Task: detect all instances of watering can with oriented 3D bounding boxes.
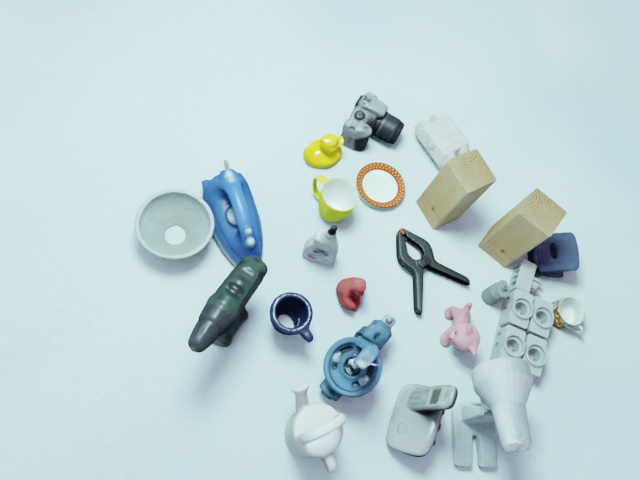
[{"bbox_3d":[-0.011,0.362,1.107,0.173,0.194,0.101,44,66,7],"label":"watering can"}]

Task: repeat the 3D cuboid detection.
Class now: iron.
[{"bbox_3d":[-0.178,-0.047,1.266,0.119,0.141,0.258,-17,73,-19],"label":"iron"}]

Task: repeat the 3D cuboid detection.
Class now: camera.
[{"bbox_3d":[0.141,-0.297,1.465,0.137,0.100,0.143,29,65,0],"label":"camera"}]

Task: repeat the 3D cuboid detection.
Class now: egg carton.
[{"bbox_3d":[0.320,-0.260,1.509,0.107,0.069,0.150,-29,77,-22],"label":"egg carton"}]

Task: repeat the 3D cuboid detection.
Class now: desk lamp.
[{"bbox_3d":[0.362,0.361,1.184,0.118,0.213,0.203,6,67,-10],"label":"desk lamp"}]

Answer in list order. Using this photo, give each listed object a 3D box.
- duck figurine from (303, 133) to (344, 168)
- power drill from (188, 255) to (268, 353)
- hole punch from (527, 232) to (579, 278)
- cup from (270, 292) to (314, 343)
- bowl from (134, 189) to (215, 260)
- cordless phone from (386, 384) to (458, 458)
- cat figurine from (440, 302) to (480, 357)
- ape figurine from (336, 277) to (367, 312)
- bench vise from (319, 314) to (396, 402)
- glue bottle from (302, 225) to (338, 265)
[{"bbox_3d":[0.013,-0.229,1.416,0.105,0.086,0.077,-16,73,-19],"label":"duck figurine"},{"bbox_3d":[-0.188,0.145,1.147,0.075,0.208,0.230,31,65,1],"label":"power drill"},{"bbox_3d":[0.583,0.037,1.436,0.101,0.091,0.108,5,67,-11],"label":"hole punch"},{"bbox_3d":[-0.059,0.177,1.227,0.092,0.095,0.117,-35,79,-23],"label":"cup"},{"bbox_3d":[-0.318,-0.024,1.260,0.167,0.074,0.167,5,67,-11],"label":"bowl"},{"bbox_3d":[0.214,0.362,1.164,0.094,0.185,0.148,22,65,-3],"label":"cordless phone"},{"bbox_3d":[0.326,0.202,1.294,0.067,0.117,0.128,17,65,-6],"label":"cat figurine"},{"bbox_3d":[0.077,0.112,1.287,0.078,0.092,0.076,-37,80,-23],"label":"ape figurine"},{"bbox_3d":[0.084,0.223,1.172,0.121,0.219,0.207,24,65,-2],"label":"bench vise"},{"bbox_3d":[0.012,0.005,1.271,0.078,0.173,0.037,13,66,-7],"label":"glue bottle"}]
